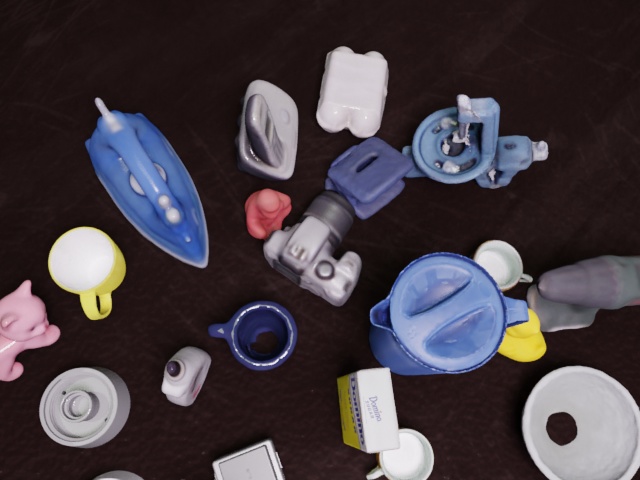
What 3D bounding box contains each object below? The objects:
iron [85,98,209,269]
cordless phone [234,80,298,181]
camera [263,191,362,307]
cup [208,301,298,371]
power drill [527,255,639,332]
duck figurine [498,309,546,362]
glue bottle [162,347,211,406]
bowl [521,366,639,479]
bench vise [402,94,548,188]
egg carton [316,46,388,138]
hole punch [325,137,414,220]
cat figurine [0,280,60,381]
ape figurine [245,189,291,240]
[{"bbox_3d":[-0.239,-0.081,0.814,0.119,0.141,0.258,-34,79,-13],"label":"iron"},{"bbox_3d":[-0.078,-0.180,0.833,0.094,0.185,0.147,2,73,-3],"label":"cordless phone"},{"bbox_3d":[0.008,0.003,0.829,0.143,0.101,0.137,32,74,6],"label":"camera"},{"bbox_3d":[-0.091,0.135,0.785,0.118,0.095,0.092,5,73,-3],"label":"cup"},{"bbox_3d":[0.368,0.072,0.779,0.229,0.208,0.075,-7,74,-6],"label":"power drill"},{"bbox_3d":[0.286,0.126,0.821,0.077,0.086,0.104,-42,80,-14],"label":"duck figurine"},{"bbox_3d":[-0.175,0.170,0.727,0.037,0.173,0.078,17,73,2],"label":"glue bottle"},{"bbox_3d":[0.349,0.261,0.792,0.167,0.075,0.167,1,73,-4],"label":"bowl"},{"bbox_3d":[0.232,-0.155,0.830,0.207,0.220,0.121,-15,75,-8],"label":"bench vise"},{"bbox_3d":[0.054,-0.237,0.920,0.107,0.069,0.150,9,73,-2],"label":"egg carton"},{"bbox_3d":[0.072,-0.101,0.870,0.109,0.091,0.101,-40,80,-14],"label":"hole punch"},{"bbox_3d":[-0.405,0.120,0.754,0.067,0.118,0.128,39,75,8],"label":"cat figurine"},{"bbox_3d":[-0.077,-0.046,0.841,0.078,0.092,0.076,-29,78,-12],"label":"ape figurine"}]
